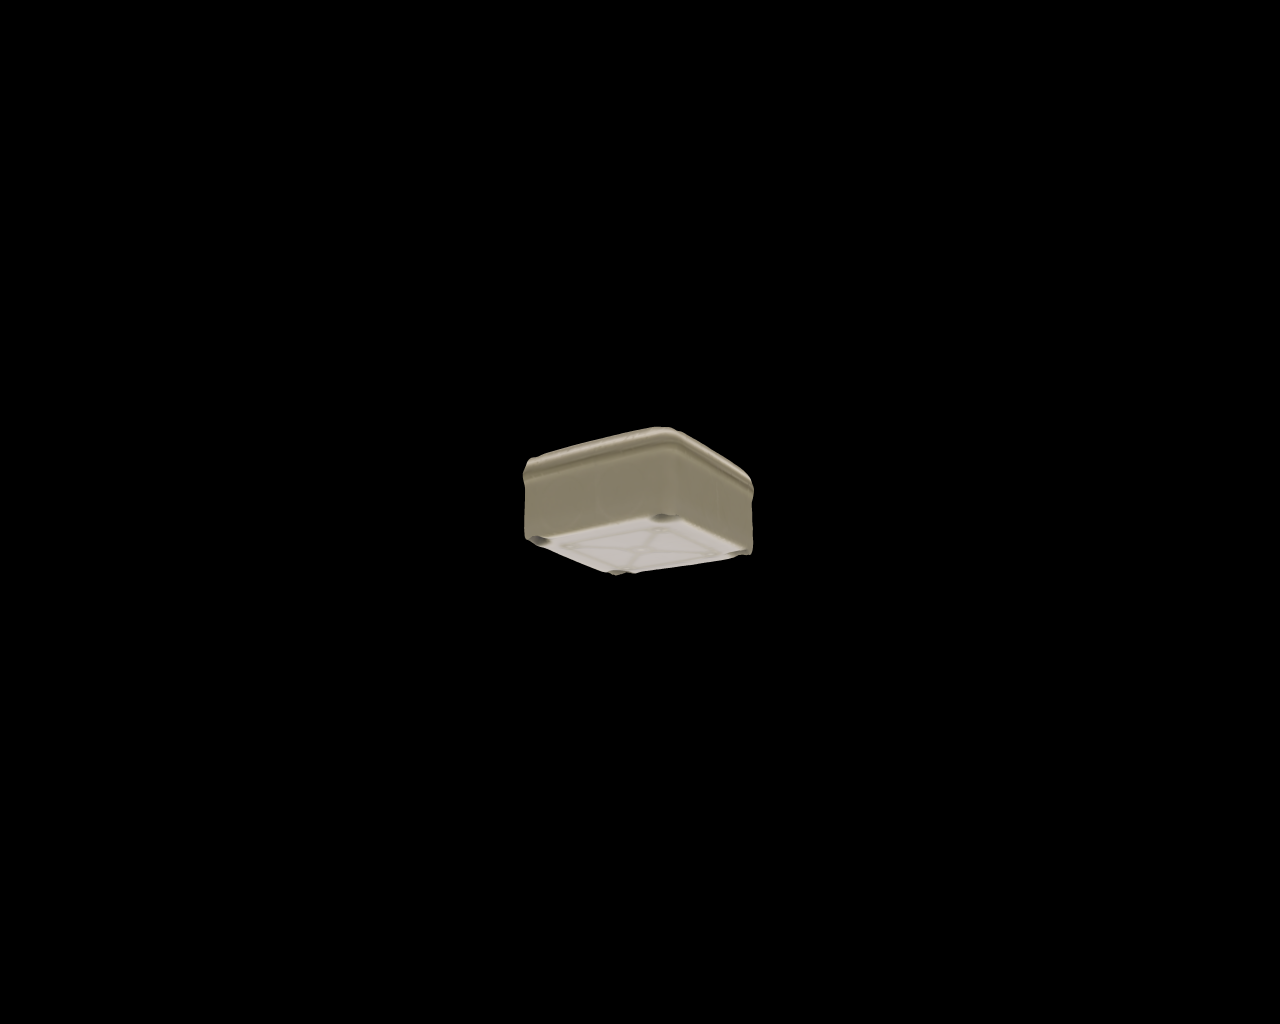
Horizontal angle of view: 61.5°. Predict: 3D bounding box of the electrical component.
[{"bbox_3d":[0.001,-0.003,0.650,0.108,0.056,0.108,-11,-21,30],"label":"electrical component"}]
